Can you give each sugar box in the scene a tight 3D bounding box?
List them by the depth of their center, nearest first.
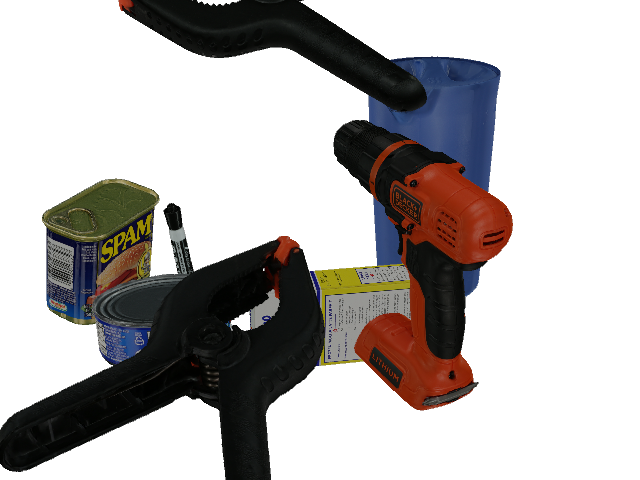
[{"bbox_3d":[0.018,0.075,1.061,0.176,0.093,0.048,-2,27,-8],"label":"sugar box"}]

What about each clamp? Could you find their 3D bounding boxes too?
[{"bbox_3d":[-0.041,0.061,0.464,0.120,0.039,0.171,27,48,20],"label":"clamp"},{"bbox_3d":[-0.026,-0.145,0.674,0.210,0.164,0.036,-2,-35,0],"label":"clamp"}]

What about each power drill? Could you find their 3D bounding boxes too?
[{"bbox_3d":[0.064,0.017,0.797,0.057,0.188,0.185,-16,34,-25],"label":"power drill"}]

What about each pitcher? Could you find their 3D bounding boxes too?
[{"bbox_3d":[0.119,-0.066,1.108,0.149,0.243,0.145,-7,23,-15],"label":"pitcher"}]

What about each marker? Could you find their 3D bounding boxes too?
[{"bbox_3d":[-0.157,0.013,1.200,0.020,0.121,0.020,-6,30,3],"label":"marker"}]

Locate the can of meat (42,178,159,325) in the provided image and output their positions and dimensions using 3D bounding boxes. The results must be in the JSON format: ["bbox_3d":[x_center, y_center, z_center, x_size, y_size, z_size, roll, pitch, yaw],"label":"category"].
[{"bbox_3d":[-0.178,0.009,0.867,0.057,0.084,0.102,20,30,19],"label":"can of meat"}]

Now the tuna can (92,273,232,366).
[{"bbox_3d":[-0.099,0.051,0.674,0.086,0.034,0.086,-4,18,1],"label":"tuna can"}]
